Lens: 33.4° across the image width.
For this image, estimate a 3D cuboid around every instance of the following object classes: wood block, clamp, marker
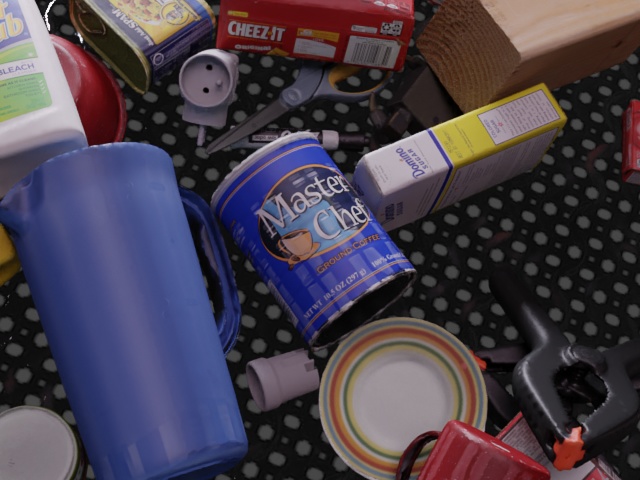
[{"bbox_3d":[0.198,-0.188,0.929,0.205,0.091,0.090,-23,72,-33],"label":"wood block"},{"bbox_3d":[0.189,0.139,0.838,0.171,0.039,0.120,15,58,5],"label":"clamp"},{"bbox_3d":[0.187,0.093,0.807,0.165,0.036,0.209,21,33,14],"label":"clamp"},{"bbox_3d":[-0.017,-0.086,0.917,0.121,0.020,0.020,1,66,-8],"label":"marker"}]

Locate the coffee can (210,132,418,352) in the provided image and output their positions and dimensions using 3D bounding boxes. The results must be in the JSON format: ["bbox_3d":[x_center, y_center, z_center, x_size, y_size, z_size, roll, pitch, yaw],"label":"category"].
[{"bbox_3d":[-0.005,0.001,0.834,0.102,0.103,0.140,-31,74,-20],"label":"coffee can"}]

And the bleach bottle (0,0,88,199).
[{"bbox_3d":[-0.265,-0.156,0.827,0.102,0.068,0.251,-20,68,-15],"label":"bleach bottle"}]

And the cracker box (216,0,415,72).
[{"bbox_3d":[-0.003,-0.256,0.947,0.164,0.072,0.213,6,55,-7],"label":"cracker box"}]

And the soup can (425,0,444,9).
[{"bbox_3d":[0.129,-0.266,0.973,0.068,0.102,0.068,3,67,-7],"label":"soup can"}]

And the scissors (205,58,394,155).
[{"bbox_3d":[-0.028,-0.140,0.925,0.201,0.016,0.096,-19,73,-26],"label":"scissors"}]

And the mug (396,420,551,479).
[{"bbox_3d":[0.101,0.176,0.753,0.093,0.117,0.081,28,88,-39],"label":"mug"}]

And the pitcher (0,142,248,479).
[{"bbox_3d":[-0.130,0.060,0.786,0.149,0.145,0.243,-20,74,-3],"label":"pitcher"}]

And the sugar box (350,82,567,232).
[{"bbox_3d":[0.110,-0.064,0.886,0.176,0.093,0.048,-20,70,-17],"label":"sugar box"}]

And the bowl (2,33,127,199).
[{"bbox_3d":[-0.241,-0.115,0.878,0.162,0.055,0.162,3,65,-7],"label":"bowl"}]

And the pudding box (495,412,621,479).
[{"bbox_3d":[0.169,0.189,0.794,0.113,0.039,0.090,44,98,13],"label":"pudding box"}]

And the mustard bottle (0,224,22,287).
[{"bbox_3d":[-0.317,-0.035,0.828,0.096,0.058,0.192,-32,74,-10],"label":"mustard bottle"}]

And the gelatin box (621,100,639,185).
[{"bbox_3d":[0.317,-0.082,0.959,0.089,0.030,0.073,11,65,-4],"label":"gelatin box"}]

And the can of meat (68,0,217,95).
[{"bbox_3d":[-0.152,-0.190,0.923,0.083,0.057,0.102,-40,78,-24],"label":"can of meat"}]
